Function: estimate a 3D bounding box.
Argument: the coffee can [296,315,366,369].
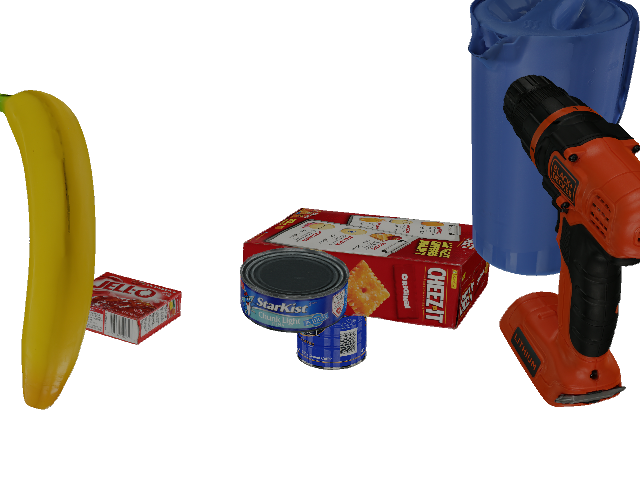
[{"bbox_3d":[0.016,0.099,1.522,0.103,0.140,0.103,0,21,0],"label":"coffee can"}]

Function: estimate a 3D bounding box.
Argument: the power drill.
[{"bbox_3d":[0.162,0.001,0.711,0.057,0.188,0.184,-9,36,-10],"label":"power drill"}]

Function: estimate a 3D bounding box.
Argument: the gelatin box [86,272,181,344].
[{"bbox_3d":[-0.187,0.061,1.002,0.089,0.030,0.073,14,23,23],"label":"gelatin box"}]

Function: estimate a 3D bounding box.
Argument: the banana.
[{"bbox_3d":[-0.152,-0.009,0.600,0.037,0.198,0.070,4,-25,-36],"label":"banana"}]

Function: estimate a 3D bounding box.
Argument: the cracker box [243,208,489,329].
[{"bbox_3d":[0.050,0.025,1.065,0.214,0.072,0.164,7,15,18],"label":"cracker box"}]

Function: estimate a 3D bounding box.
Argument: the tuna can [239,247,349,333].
[{"bbox_3d":[-0.021,0.038,0.839,0.086,0.034,0.086,2,25,-1],"label":"tuna can"}]

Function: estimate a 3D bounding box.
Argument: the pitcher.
[{"bbox_3d":[0.203,-0.098,0.951,0.149,0.243,0.145,3,32,9],"label":"pitcher"}]
